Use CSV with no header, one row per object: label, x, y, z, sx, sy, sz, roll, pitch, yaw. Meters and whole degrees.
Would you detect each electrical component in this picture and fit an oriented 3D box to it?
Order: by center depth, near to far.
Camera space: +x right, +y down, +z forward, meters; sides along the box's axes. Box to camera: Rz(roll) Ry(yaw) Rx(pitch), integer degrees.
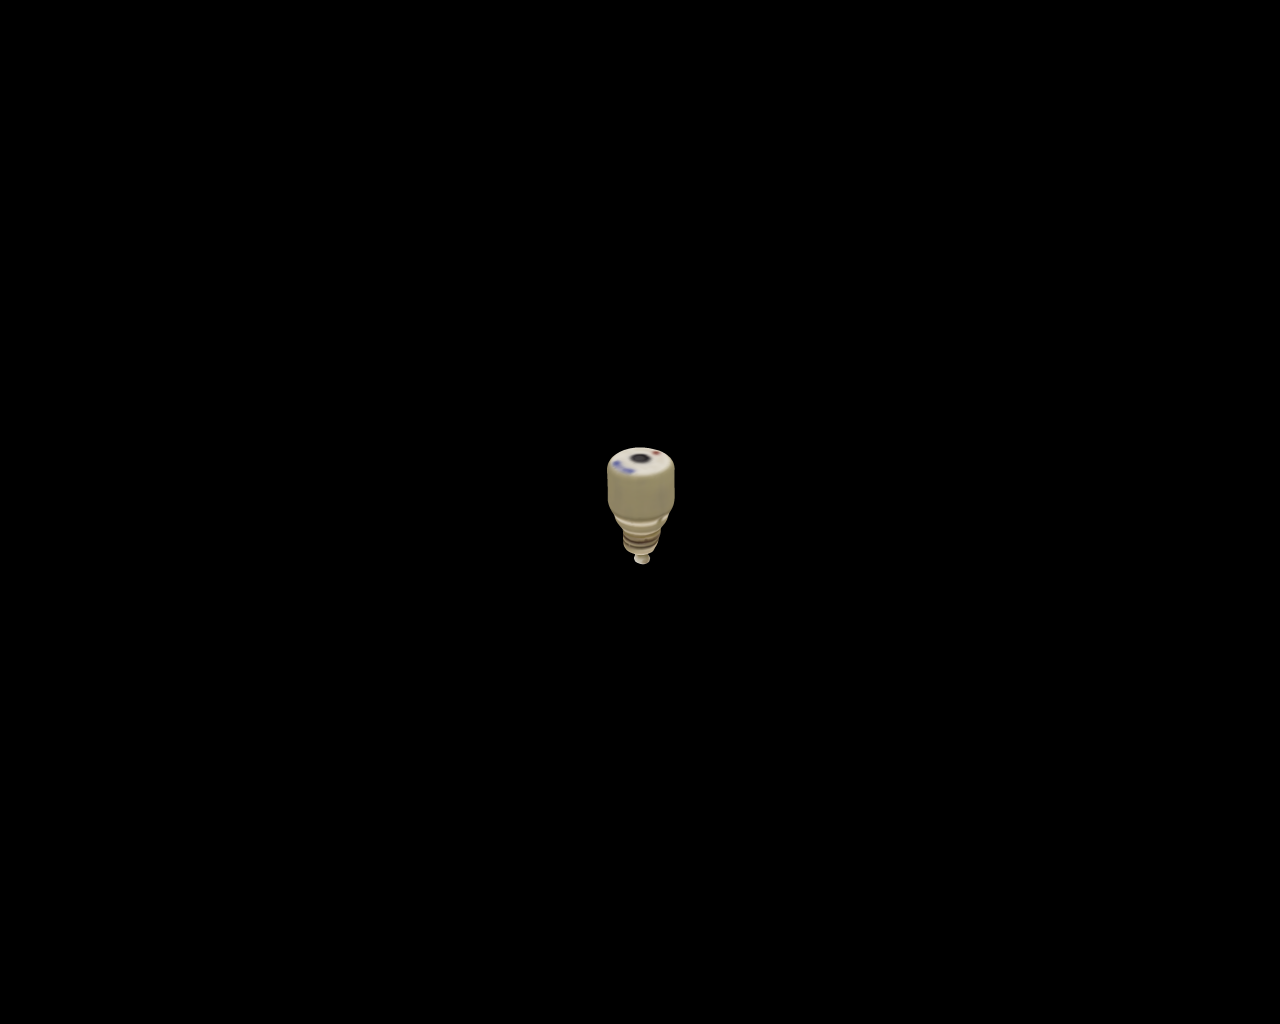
electrical component,0.001,-0.003,0.650,0.040,0.078,0.040,0,30,0
